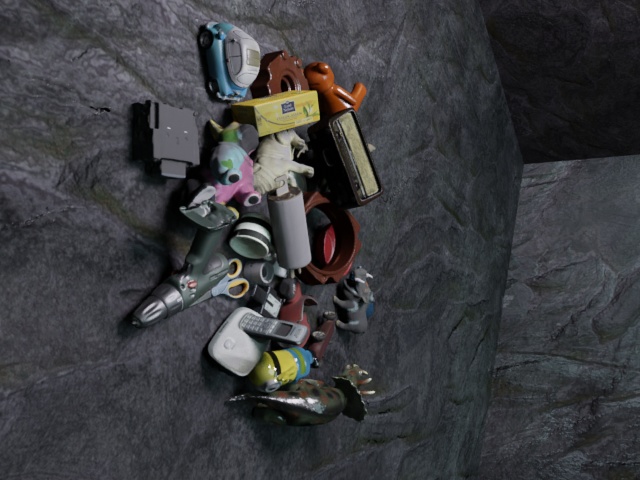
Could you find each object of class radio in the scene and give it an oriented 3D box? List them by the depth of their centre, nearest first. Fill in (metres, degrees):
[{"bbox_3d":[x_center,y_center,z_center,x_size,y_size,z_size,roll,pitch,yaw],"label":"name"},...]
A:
[{"bbox_3d":[0.063,-0.192,1.300,0.131,0.073,0.229,-36,108,-49],"label":"radio"}]

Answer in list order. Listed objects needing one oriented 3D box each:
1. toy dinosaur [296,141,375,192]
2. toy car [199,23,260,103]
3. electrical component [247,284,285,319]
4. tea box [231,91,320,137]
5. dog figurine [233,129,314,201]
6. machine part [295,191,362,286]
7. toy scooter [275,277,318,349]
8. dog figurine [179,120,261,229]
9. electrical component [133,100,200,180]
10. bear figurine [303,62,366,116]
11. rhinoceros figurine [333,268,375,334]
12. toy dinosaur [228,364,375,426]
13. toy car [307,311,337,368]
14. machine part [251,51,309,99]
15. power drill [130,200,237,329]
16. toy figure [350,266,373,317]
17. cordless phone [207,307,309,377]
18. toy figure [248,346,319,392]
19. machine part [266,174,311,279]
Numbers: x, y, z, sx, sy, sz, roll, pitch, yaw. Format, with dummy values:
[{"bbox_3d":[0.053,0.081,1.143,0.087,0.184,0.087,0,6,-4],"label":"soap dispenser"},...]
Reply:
[{"bbox_3d":[0.057,-0.212,1.455,0.471,0.105,0.198,21,72,-59],"label":"toy dinosaur"},{"bbox_3d":[-0.176,-0.372,1.108,0.109,0.103,0.161,-10,96,-56],"label":"toy car"},{"bbox_3d":[-0.133,0.140,1.209,0.119,0.048,0.075,44,53,-48],"label":"electrical component"},{"bbox_3d":[-0.095,-0.278,1.170,0.169,0.098,0.068,-26,119,-35],"label":"tea box"},{"bbox_3d":[-0.133,-0.173,1.188,0.190,0.121,0.172,-15,68,-40],"label":"dog figurine"},{"bbox_3d":[-0.003,-0.004,1.320,0.201,0.087,0.201,48,60,-23],"label":"machine part"},{"bbox_3d":[-0.052,0.183,1.315,0.135,0.075,0.183,15,74,-62],"label":"toy scooter"},{"bbox_3d":[-0.200,-0.143,1.072,0.108,0.191,0.219,45,18,-44],"label":"dog figurine"},{"bbox_3d":[-0.279,-0.179,0.981,0.115,0.058,0.134,-3,91,-55],"label":"electrical component"},{"bbox_3d":[0.024,-0.406,1.413,0.195,0.120,0.132,48,47,-39],"label":"bear figurine"},{"bbox_3d":[0.100,0.174,1.518,0.073,0.112,0.190,-14,109,-55],"label":"rhinoceros figurine"},{"bbox_3d":[-0.017,0.378,1.254,0.404,0.192,0.131,9,79,-58],"label":"toy dinosaur"},{"bbox_3d":[0.003,0.251,1.383,0.202,0.053,0.089,-52,147,-70],"label":"toy car"},{"bbox_3d":[-0.090,-0.360,1.284,0.179,0.056,0.179,-2,92,-57],"label":"machine part"},{"bbox_3d":[-0.232,0.040,0.964,0.232,0.086,0.207,-31,143,-59],"label":"power drill"},{"bbox_3d":[0.122,0.154,1.601,0.058,0.064,0.154,-18,102,-17],"label":"toy figure"},{"bbox_3d":[-0.122,0.216,1.099,0.146,0.184,0.088,-55,137,-43],"label":"cordless phone"},{"bbox_3d":[-0.084,0.280,1.196,0.180,0.082,0.089,-10,54,-49],"label":"toy figure"},{"bbox_3d":[-0.065,-0.026,1.156,0.079,0.079,0.242,-44,134,-49],"label":"machine part"}]
